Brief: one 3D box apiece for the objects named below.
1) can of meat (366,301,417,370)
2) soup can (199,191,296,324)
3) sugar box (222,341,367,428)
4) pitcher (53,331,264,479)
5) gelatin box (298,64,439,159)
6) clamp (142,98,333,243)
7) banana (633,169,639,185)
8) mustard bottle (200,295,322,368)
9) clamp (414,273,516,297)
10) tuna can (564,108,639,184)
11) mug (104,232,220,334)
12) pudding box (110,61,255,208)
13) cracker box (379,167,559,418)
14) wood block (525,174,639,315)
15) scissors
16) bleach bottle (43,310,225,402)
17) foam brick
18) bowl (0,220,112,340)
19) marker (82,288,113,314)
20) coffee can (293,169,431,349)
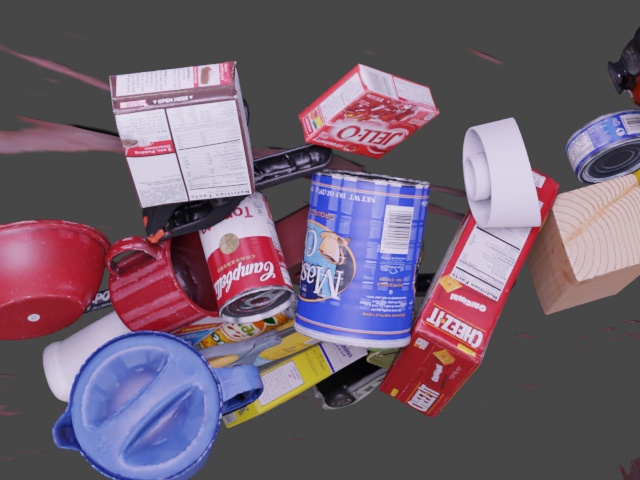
[{"bbox_3d":[0.083,0.099,1.243,0.057,0.084,0.102,-26,154,20],"label":"can of meat"},{"bbox_3d":[-0.067,0.013,0.936,0.068,0.102,0.068,-14,156,-7],"label":"soup can"},{"bbox_3d":[-0.032,0.161,1.268,0.175,0.048,0.093,-21,173,-34],"label":"sugar box"},{"bbox_3d":[-0.148,0.173,1.027,0.149,0.145,0.243,25,164,4],"label":"pitcher"},{"bbox_3d":[0.040,-0.100,0.853,0.089,0.030,0.073,10,145,-44],"label":"gelatin box"},{"bbox_3d":[-0.086,-0.053,0.863,0.172,0.039,0.120,-29,143,18],"label":"clamp"},{"bbox_3d":[0.338,-0.048,1.119,0.037,0.070,0.198,-33,168,-10],"label":"banana"},{"bbox_3d":[-0.064,0.114,1.206,0.192,0.058,0.096,-26,165,19],"label":"mustard bottle"},{"bbox_3d":[0.188,0.043,1.250,0.165,0.036,0.209,-26,156,17],"label":"clamp"},{"bbox_3d":[0.284,-0.089,1.034,0.086,0.034,0.086,-14,156,-7],"label":"tuna can"},{"bbox_3d":[-0.143,0.035,0.959,0.082,0.093,0.117,-25,139,28],"label":"mug"},{"bbox_3d":[-0.097,-0.074,0.772,0.090,0.039,0.113,-8,146,-1],"label":"pudding box"},{"bbox_3d":[0.145,0.048,1.037,0.072,0.213,0.164,27,152,5],"label":"cracker box"},{"bbox_3d":[0.282,0.010,1.134,0.091,0.090,0.206,-16,166,0],"label":"wood block"},{"bbox_3d":[-0.054,0.112,1.124,0.202,0.016,0.096,-18,156,4],"label":"scissors"},{"bbox_3d":[-0.160,0.084,1.078,0.251,0.068,0.102,-33,155,26],"label":"bleach bottle"},{"bbox_3d":[-0.007,0.001,1.013,0.078,0.051,0.052,-28,154,22],"label":"foam brick"},{"bbox_3d":[-0.258,0.045,0.936,0.162,0.055,0.162,-14,156,-7],"label":"bowl"},{"bbox_3d":[-0.219,0.060,1.037,0.121,0.020,0.020,-16,156,-2],"label":"marker"},{"bbox_3d":[0.036,0.014,0.920,0.103,0.140,0.103,7,-174,-1],"label":"coffee can"}]
